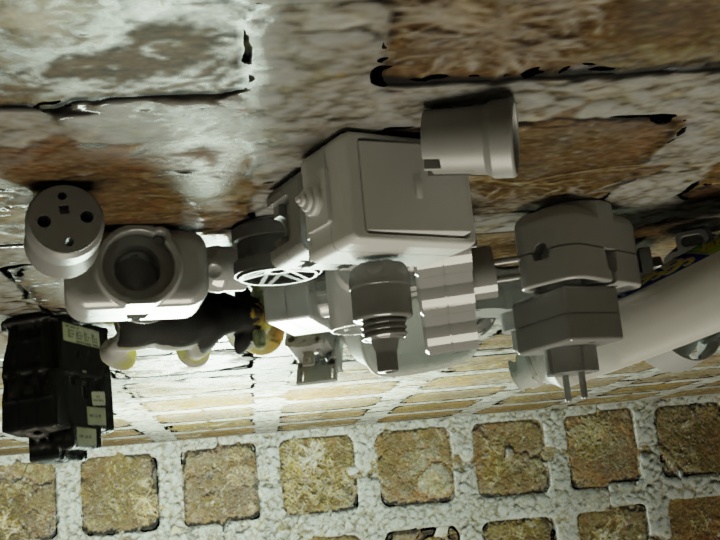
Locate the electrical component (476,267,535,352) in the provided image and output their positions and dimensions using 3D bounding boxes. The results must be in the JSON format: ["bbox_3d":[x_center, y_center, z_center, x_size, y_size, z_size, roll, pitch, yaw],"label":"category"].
[{"bbox_3d":[0.147,0.038,0.985,0.138,0.073,0.052,0,167,-23],"label":"electrical component"}]

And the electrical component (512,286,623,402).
[{"bbox_3d":[0.150,0.055,0.767,0.047,0.076,0.066,1,166,-26],"label":"electrical component"}]

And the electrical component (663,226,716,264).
[{"bbox_3d":[0.286,0.001,0.890,0.058,0.078,0.057,-11,-175,28],"label":"electrical component"}]

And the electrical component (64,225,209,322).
[{"bbox_3d":[-0.154,0.003,0.738,0.095,0.053,0.059,-2,167,-16],"label":"electrical component"}]

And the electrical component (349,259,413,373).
[{"bbox_3d":[0.013,0.027,0.600,0.035,0.061,0.035,-5,168,-1],"label":"electrical component"}]

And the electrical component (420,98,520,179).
[{"bbox_3d":[0.057,-0.066,0.549,0.046,0.040,0.040,-2,169,14],"label":"electrical component"}]

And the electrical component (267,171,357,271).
[{"bbox_3d":[-0.004,-0.030,0.659,0.089,0.050,0.056,1,167,-27],"label":"electrical component"}]

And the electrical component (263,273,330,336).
[{"bbox_3d":[-0.033,0.022,0.895,0.076,0.047,0.083,-8,168,11],"label":"electrical component"}]

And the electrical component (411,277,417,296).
[{"bbox_3d":[0.039,0.002,0.839,0.055,0.048,0.066,-11,169,-8],"label":"electrical component"}]

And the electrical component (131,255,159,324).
[{"bbox_3d":[-0.159,0.012,0.802,0.066,0.048,0.055,-1,159,-21],"label":"electrical component"}]

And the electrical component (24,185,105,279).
[{"bbox_3d":[-0.175,-0.022,0.634,0.045,0.045,0.055,-1,167,-18],"label":"electrical component"}]

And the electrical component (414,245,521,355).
[{"bbox_3d":[0.075,0.003,0.747,0.074,0.052,0.138,-8,139,3],"label":"electrical component"}]

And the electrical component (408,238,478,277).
[{"bbox_3d":[0.056,-0.015,0.792,0.061,0.035,0.035,-9,167,7],"label":"electrical component"}]

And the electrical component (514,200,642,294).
[{"bbox_3d":[0.158,-0.015,0.779,0.054,0.059,0.095,-17,163,42],"label":"electrical component"}]

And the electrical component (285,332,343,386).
[{"bbox_3d":[-0.045,0.069,1.060,0.042,0.081,0.063,-8,145,15],"label":"electrical component"}]

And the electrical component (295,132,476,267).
[{"bbox_3d":[0.012,-0.039,0.598,0.096,0.061,0.061,2,166,-30],"label":"electrical component"}]

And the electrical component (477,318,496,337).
[{"bbox_3d":[0.103,0.036,1.029,0.048,0.048,0.062,-8,162,13],"label":"electrical component"}]

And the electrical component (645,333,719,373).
[{"bbox_3d":[0.314,0.054,1.088,0.099,0.099,0.064,1,160,-26],"label":"electrical component"}]

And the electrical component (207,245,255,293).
[{"bbox_3d":[-0.088,-0.001,0.796,0.061,0.035,0.035,-1,167,-30],"label":"electrical component"}]

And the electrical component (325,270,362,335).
[{"bbox_3d":[0.000,0.000,0.737,0.044,0.077,0.079,-4,167,-8],"label":"electrical component"}]
